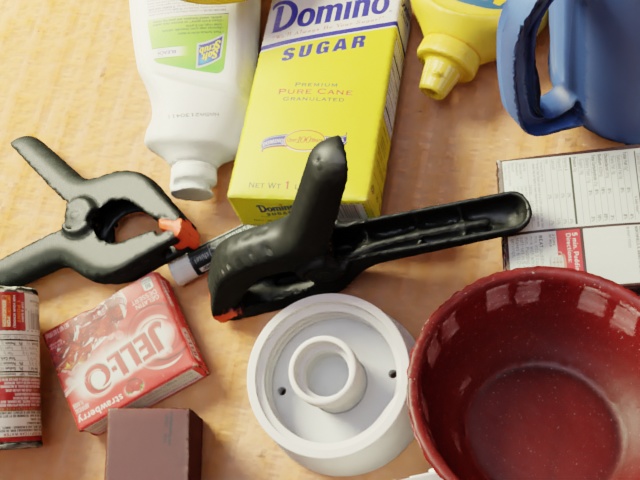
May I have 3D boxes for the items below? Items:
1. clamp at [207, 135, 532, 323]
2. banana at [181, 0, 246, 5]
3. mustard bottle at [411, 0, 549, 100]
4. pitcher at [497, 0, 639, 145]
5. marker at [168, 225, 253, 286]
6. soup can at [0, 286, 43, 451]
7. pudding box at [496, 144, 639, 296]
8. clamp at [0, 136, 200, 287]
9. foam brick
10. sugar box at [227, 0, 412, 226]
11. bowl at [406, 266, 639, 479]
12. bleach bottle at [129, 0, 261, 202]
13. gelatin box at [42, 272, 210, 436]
[{"bbox_3d":[-0.004,0.001,0.625,0.210,0.164,0.036,-24,62,34],"label":"clamp"},{"bbox_3d":[-0.037,-0.202,0.714,0.197,0.037,0.069,-32,88,-28],"label":"banana"},{"bbox_3d":[0.113,-0.178,0.704,0.096,0.058,0.191,22,79,21],"label":"mustard bottle"},{"bbox_3d":[0.175,-0.157,0.580,0.145,0.242,0.149,9,69,20],"label":"pitcher"},{"bbox_3d":[-0.044,-0.004,0.706,0.121,0.020,0.020,-27,67,4],"label":"marker"},{"bbox_3d":[-0.213,0.084,0.685,0.068,0.068,0.102,-6,79,12],"label":"soup can"},{"bbox_3d":[0.166,-0.008,0.644,0.113,0.039,0.090,-4,70,11],"label":"pudding box"},{"bbox_3d":[-0.160,-0.020,0.728,0.172,0.039,0.120,-3,75,20],"label":"clamp"},{"bbox_3d":[-0.101,0.143,0.649,0.053,0.051,0.078,0,72,2],"label":"foam brick"},{"bbox_3d":[0.003,-0.094,0.697,0.093,0.048,0.176,2,65,15],"label":"sugar box"},{"bbox_3d":[0.127,0.095,0.587,0.162,0.055,0.162,-1,56,1],"label":"bowl"},{"bbox_3d":[-0.093,-0.149,0.746,0.103,0.068,0.251,-4,73,13],"label":"bleach bottle"},{"bbox_3d":[-0.127,0.074,0.695,0.089,0.030,0.073,-29,67,4],"label":"gelatin box"}]
